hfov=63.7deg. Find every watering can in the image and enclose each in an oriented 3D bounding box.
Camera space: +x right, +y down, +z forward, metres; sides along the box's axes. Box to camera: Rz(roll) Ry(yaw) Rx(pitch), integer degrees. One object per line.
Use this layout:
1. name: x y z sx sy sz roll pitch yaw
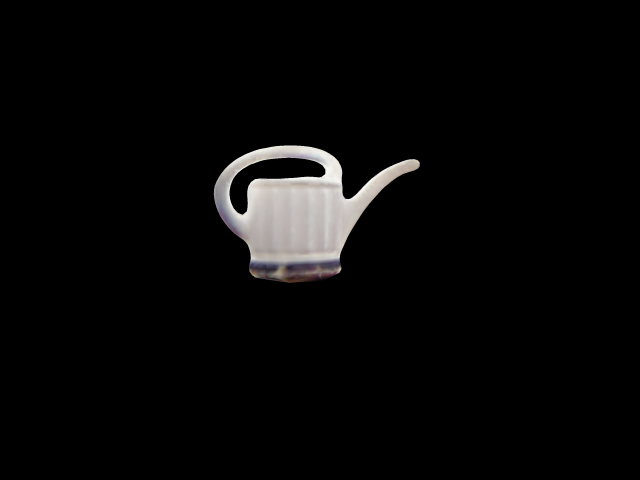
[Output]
1. watering can: 0.003 -0.043 0.850 0.348 0.224 0.104 -1 3 -11
